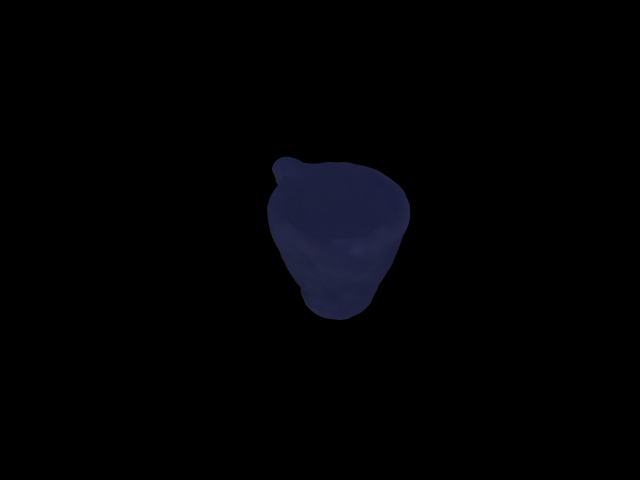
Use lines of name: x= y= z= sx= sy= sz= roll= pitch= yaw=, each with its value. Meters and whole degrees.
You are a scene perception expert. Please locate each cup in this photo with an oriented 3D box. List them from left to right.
cup: x=0.004 y=0.001 z=0.400 sx=0.092 sy=0.095 sz=0.117 roll=-27 pitch=49 yaw=-26
